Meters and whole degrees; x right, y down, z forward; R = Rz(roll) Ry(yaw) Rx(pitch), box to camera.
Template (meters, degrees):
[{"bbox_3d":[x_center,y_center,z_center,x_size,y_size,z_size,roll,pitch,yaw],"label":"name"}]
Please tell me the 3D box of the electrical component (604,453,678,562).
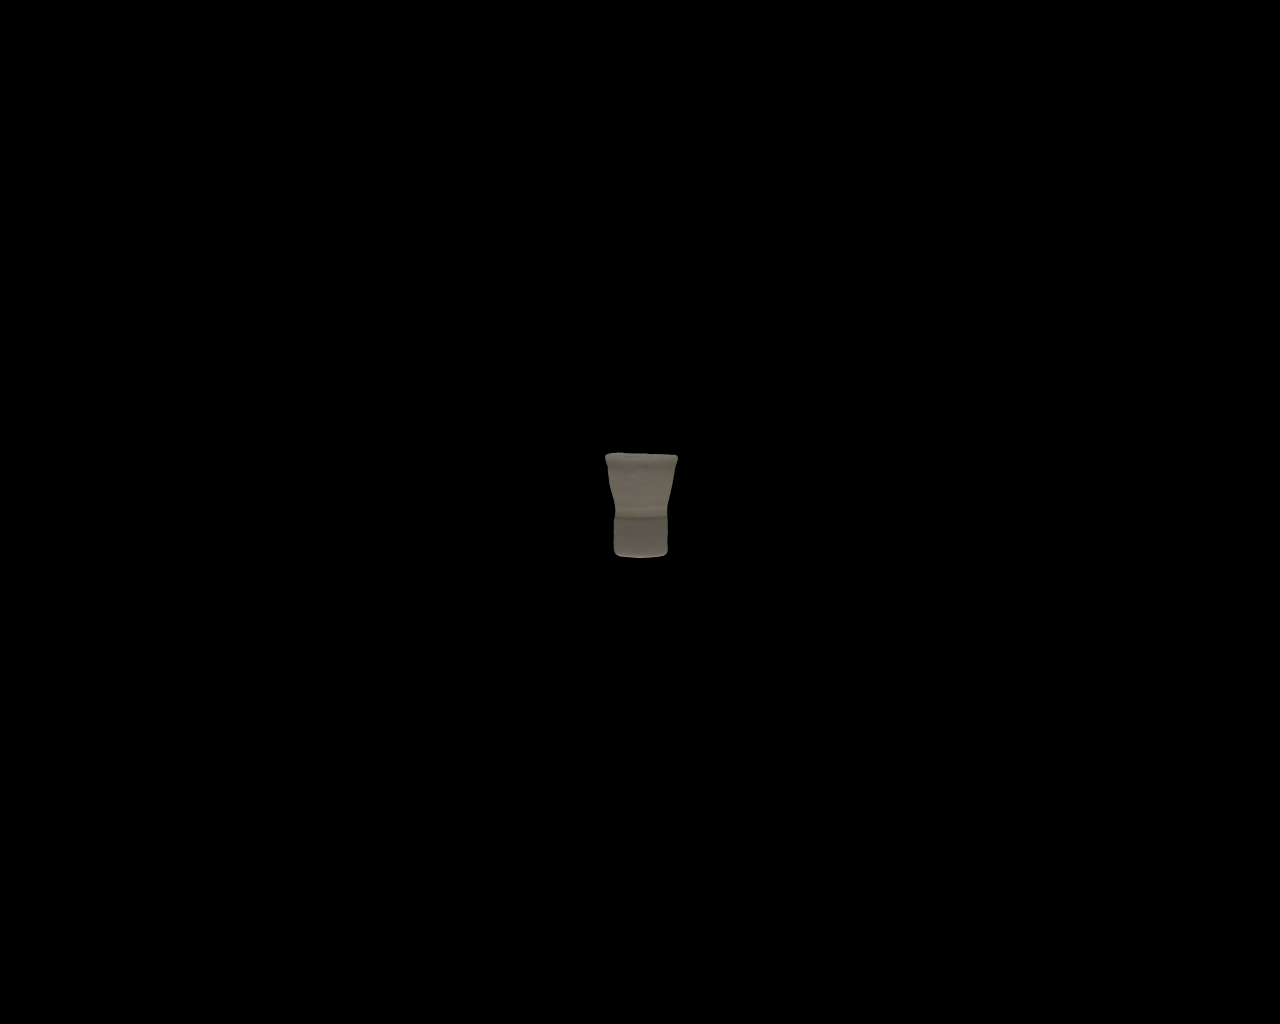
[{"bbox_3d":[0.001,-0.003,0.650,0.044,0.065,0.044,0,5,0],"label":"electrical component"}]
